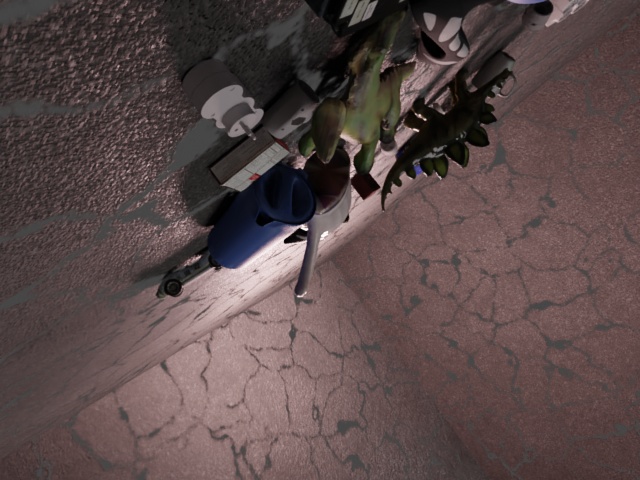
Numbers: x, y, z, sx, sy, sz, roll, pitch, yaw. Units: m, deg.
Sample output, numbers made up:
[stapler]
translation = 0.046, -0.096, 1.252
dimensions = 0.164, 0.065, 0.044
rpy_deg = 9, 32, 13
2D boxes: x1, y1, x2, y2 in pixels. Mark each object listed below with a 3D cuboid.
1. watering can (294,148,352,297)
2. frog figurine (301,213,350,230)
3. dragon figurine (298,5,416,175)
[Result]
[watering can]
translation = 0.003, -0.057, 1.127
dimensions = 0.221, 0.104, 0.353
rpy_deg = 75, 31, -69
[frog figurine]
translation = -0.015, -0.089, 1.413
dimensions = 0.159, 0.121, 0.139
rpy_deg = 1, -161, 30
[dragon figurine]
translation = 0.088, -0.239, 0.769
dimensions = 0.418, 0.122, 0.238
rpy_deg = -56, 175, -32
